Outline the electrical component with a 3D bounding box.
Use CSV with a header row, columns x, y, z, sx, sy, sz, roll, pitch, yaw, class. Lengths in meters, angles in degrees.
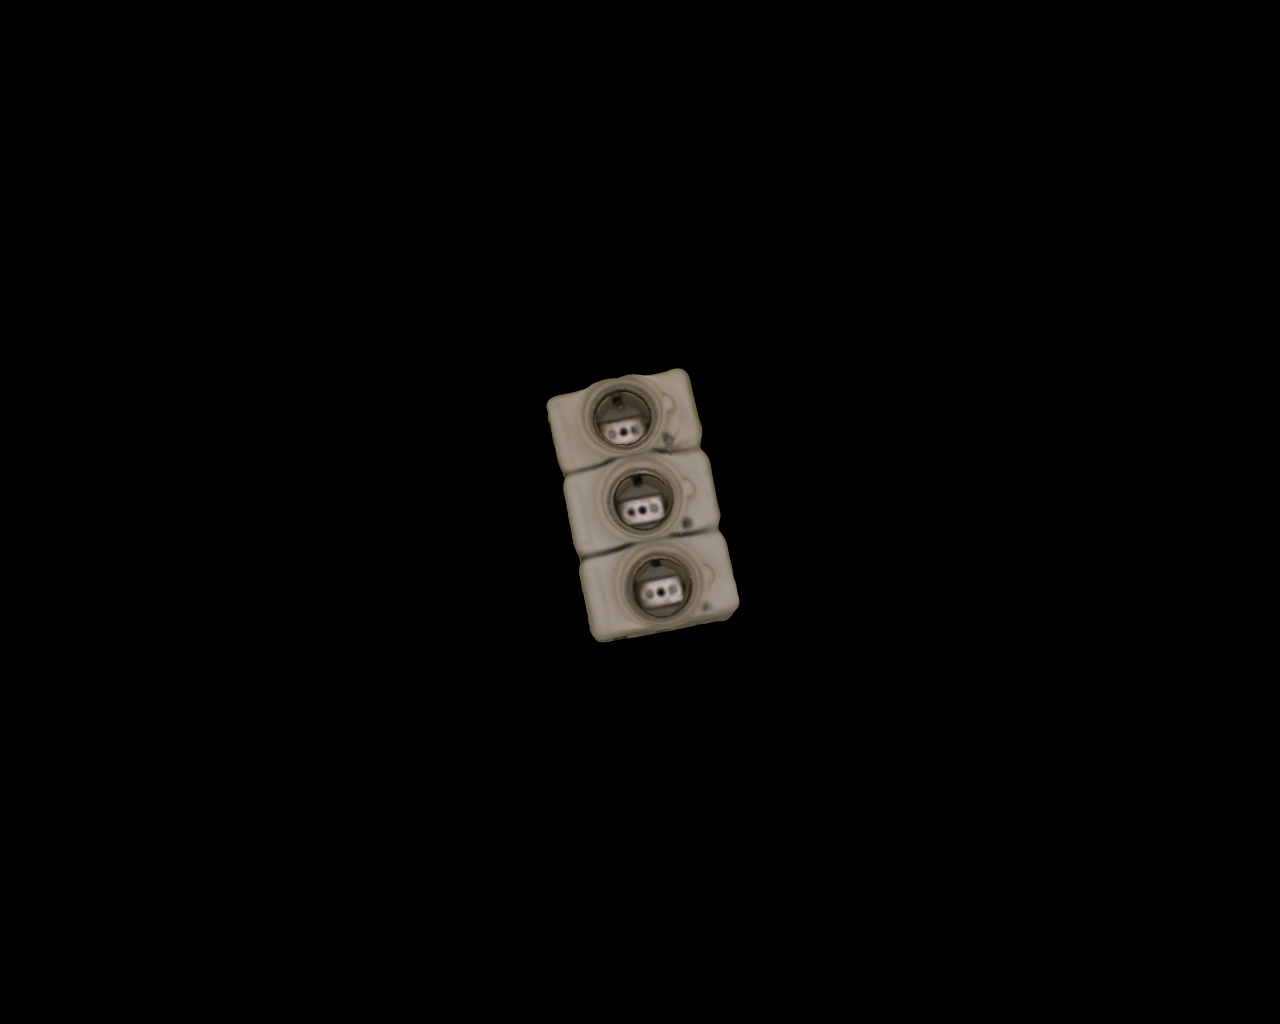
x,y,z,sx,sy,sz,roll,pitch,yaw,class
0.001,-0.003,0.650,0.089,0.150,0.061,-11,-11,-2,electrical component
